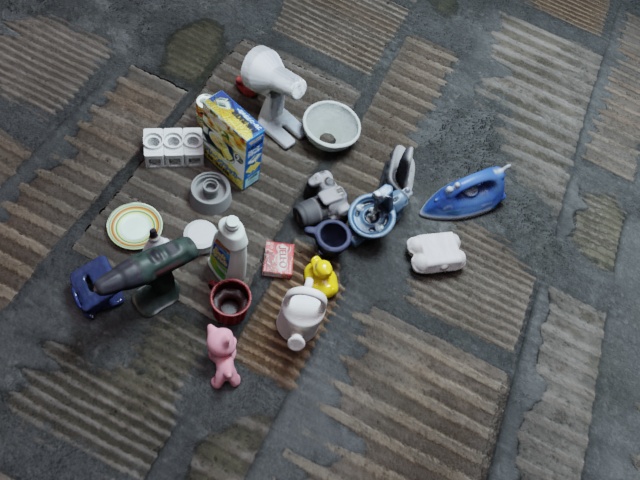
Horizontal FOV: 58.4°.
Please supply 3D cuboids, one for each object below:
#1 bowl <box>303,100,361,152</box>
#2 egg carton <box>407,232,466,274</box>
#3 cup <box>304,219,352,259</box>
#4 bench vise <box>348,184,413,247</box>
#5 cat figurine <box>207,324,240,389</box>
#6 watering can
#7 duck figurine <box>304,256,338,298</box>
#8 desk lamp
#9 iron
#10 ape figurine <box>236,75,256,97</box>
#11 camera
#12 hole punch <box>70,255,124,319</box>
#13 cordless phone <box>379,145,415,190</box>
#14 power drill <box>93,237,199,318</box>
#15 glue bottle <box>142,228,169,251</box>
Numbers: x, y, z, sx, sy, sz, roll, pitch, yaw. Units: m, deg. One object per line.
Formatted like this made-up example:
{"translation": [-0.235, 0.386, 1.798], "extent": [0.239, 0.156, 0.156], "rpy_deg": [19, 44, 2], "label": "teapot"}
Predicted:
{"translation": [0.028, -0.309, 1.621], "extent": [0.167, 0.074, 0.167], "rpy_deg": [5, 61, -9], "label": "bowl"}
{"translation": [0.302, 0.036, 1.491], "extent": [0.150, 0.069, 0.107], "rpy_deg": [-7, 63, -15], "label": "egg carton"}
{"translation": [0.013, 0.005, 1.435], "extent": [0.118, 0.095, 0.092], "rpy_deg": [13, 60, -4], "label": "cup"}
{"translation": [0.153, -0.095, 1.446], "extent": [0.121, 0.219, 0.208], "rpy_deg": [32, 61, 7], "label": "bench vise"}
{"translation": [-0.210, 0.248, 1.245], "extent": [0.067, 0.117, 0.127], "rpy_deg": [-8, 64, -15], "label": "cat figurine"}
{"translation": [-0.037, 0.162, 1.282], "extent": [0.101, 0.194, 0.172], "rpy_deg": [-6, 63, -14], "label": "watering can"}
{"translation": [0.008, 0.086, 1.396], "extent": [0.078, 0.086, 0.104], "rpy_deg": [-27, 70, -23], "label": "duck figurine"}
{"translation": [-0.115, -0.395, 1.559], "extent": [0.203, 0.213, 0.118], "rpy_deg": [42, 62, 12], "label": "desk lamp"}
{"translation": [0.400, -0.137, 1.563], "extent": [0.259, 0.141, 0.118], "rpy_deg": [-19, 67, -20], "label": "iron"}
{"translation": [-0.203, -0.465, 1.650], "extent": [0.078, 0.092, 0.076], "rpy_deg": [4, 61, -9], "label": "ape figurine"}
{"translation": [-0.005, -0.100, 1.485], "extent": [0.137, 0.101, 0.143], "rpy_deg": [-23, 68, -22], "label": "camera"}
{"translation": [-0.502, 0.105, 1.280], "extent": [0.101, 0.091, 0.108], "rpy_deg": [-23, 68, -21], "label": "hole punch"}
{"translation": [0.230, -0.208, 1.543], "extent": [0.094, 0.185, 0.147], "rpy_deg": [14, 60, -3], "label": "cordless phone"}
{"translation": [-0.370, 0.087, 1.248], "extent": [0.230, 0.208, 0.075], "rpy_deg": [-34, 73, -25], "label": "power drill"}
{"translation": [-0.372, 0.019, 1.306], "extent": [0.078, 0.173, 0.037], "rpy_deg": [-2, 62, -12], "label": "glue bottle"}
